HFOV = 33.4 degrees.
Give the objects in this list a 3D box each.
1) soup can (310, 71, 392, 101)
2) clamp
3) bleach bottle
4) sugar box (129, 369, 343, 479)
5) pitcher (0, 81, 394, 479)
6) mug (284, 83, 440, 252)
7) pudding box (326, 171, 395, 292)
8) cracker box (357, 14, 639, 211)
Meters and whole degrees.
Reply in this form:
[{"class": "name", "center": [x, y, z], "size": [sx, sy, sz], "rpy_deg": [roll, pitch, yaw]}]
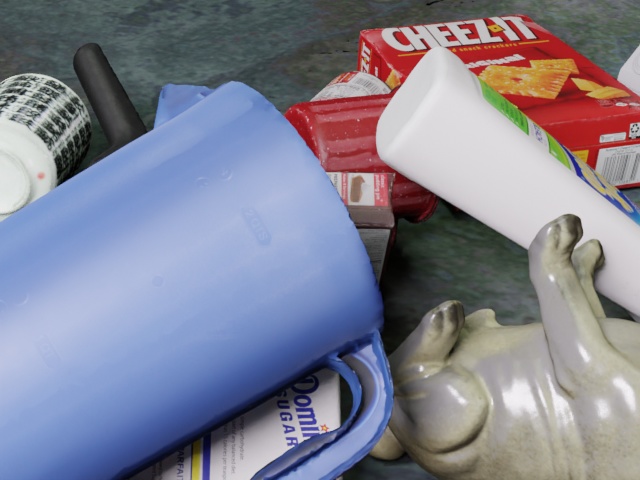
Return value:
[{"class": "soup can", "center": [0.013, -0.078, 0.795], "size": [0.069, 0.068, 0.102], "rpy_deg": [15, 34, 19]}, {"class": "clamp", "center": [-0.119, -0.052, 0.735], "size": [0.164, 0.036, 0.210], "rpy_deg": [29, 36, -11]}, {"class": "bleach bottle", "center": [0.152, -0.011, 0.621], "size": [0.250, 0.068, 0.102], "rpy_deg": [33, 19, -10]}, {"class": "sugar box", "center": [-0.078, 0.092, 0.517], "size": [0.176, 0.048, 0.093], "rpy_deg": [2, 62, -5]}, {"class": "pitcher", "center": [-0.097, 0.053, 0.441], "size": [0.242, 0.145, 0.149], "rpy_deg": [-31, 32, -16]}, {"class": "mug", "center": [0.023, -0.040, 0.694], "size": [0.081, 0.117, 0.093], "rpy_deg": [-8, 19, -21]}, {"class": "pudding box", "center": [-0.004, 0.001, 0.632], "size": [0.090, 0.113, 0.039], "rpy_deg": [0, 65, -2]}, {"class": "cracker box", "center": [0.140, -0.110, 0.849], "size": [0.164, 0.072, 0.214], "rpy_deg": [-8, 33, -16]}]
